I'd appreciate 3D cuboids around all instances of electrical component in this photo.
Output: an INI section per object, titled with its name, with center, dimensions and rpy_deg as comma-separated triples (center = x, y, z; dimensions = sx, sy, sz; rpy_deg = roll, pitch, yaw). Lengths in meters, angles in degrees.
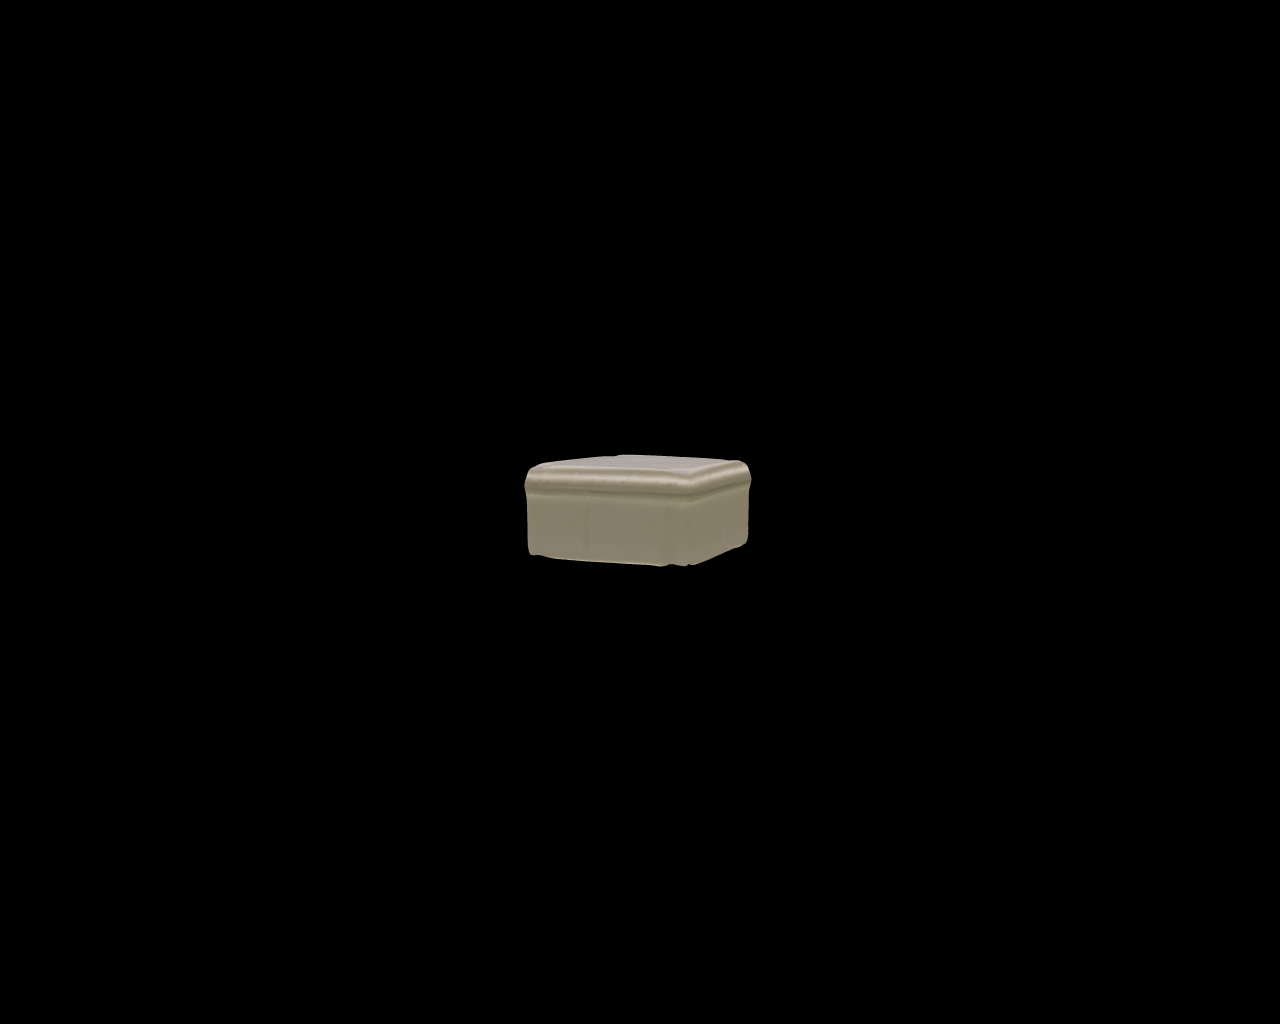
[electrical component]
center = 0.001, -0.003, 0.650
dimensions = 0.109, 0.056, 0.109
rpy_deg = 3, 8, 26
